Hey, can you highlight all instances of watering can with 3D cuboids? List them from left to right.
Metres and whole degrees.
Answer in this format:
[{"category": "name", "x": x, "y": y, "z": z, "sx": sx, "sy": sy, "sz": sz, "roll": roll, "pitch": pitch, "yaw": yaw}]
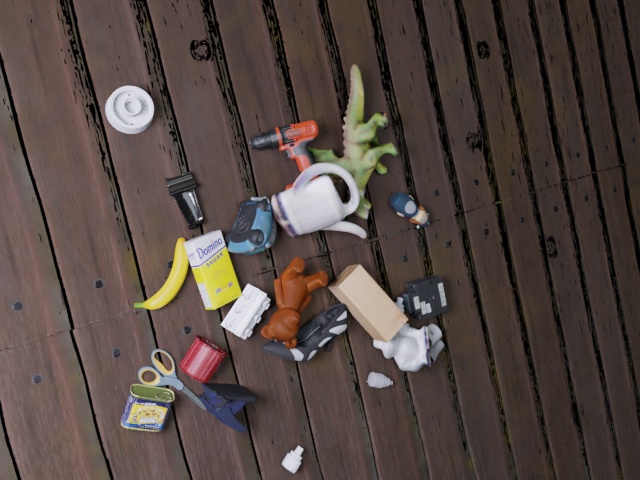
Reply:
[{"category": "watering can", "x": 0.004, "y": -0.068, "z": 1.348, "sx": 0.224, "sy": 0.106, "sz": 0.340, "roll": -21, "pitch": -38, "yaw": 4}]

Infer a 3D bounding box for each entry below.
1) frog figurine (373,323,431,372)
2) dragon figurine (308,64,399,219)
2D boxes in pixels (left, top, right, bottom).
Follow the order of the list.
[{"category": "frog figurine", "x": 0.237, "y": 0.311, "z": 1.497, "sx": 0.159, "sy": 0.137, "sz": 0.123, "roll": -3, "pitch": 0, "yaw": 10}, {"category": "dragon figurine", "x": 0.072, "y": -0.257, "z": 1.430, "sx": 0.244, "sy": 0.408, "sz": 0.122, "roll": -24, "pitch": 7, "yaw": -16}]
